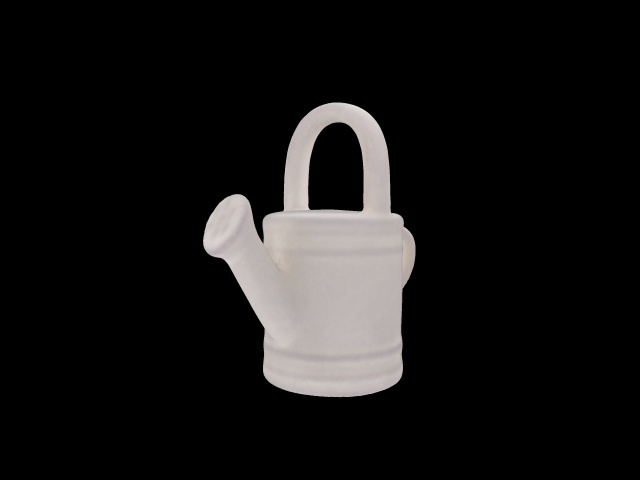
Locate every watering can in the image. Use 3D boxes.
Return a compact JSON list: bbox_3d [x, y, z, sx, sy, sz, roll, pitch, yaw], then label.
[{"bbox_3d":[0.005,0.002,0.398,0.100,0.194,0.173,2,5,27],"label":"watering can"}]
